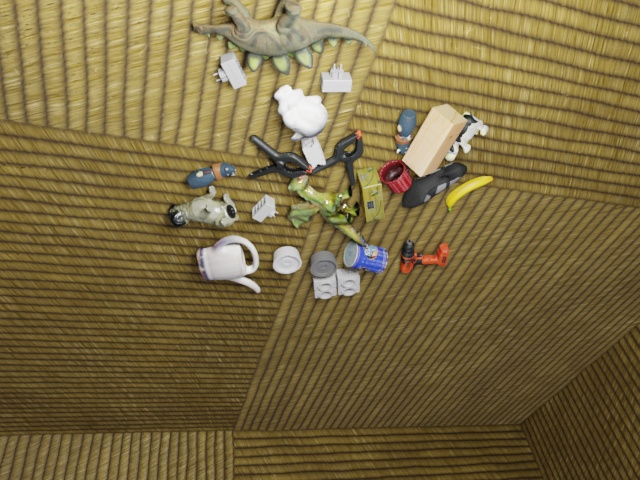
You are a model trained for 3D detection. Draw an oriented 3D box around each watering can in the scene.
[{"bbox_3d":[-0.334,0.108,1.911,0.224,0.106,0.339,-7,138,-3],"label":"watering can"}]

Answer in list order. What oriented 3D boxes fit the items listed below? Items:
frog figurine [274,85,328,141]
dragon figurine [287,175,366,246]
[{"bbox_3d":[-0.051,-0.373,1.466,0.139,0.124,0.156,-39,130,-19],"label":"frog figurine"},{"bbox_3d":[0.005,-0.091,1.806,0.242,0.125,0.401,-4,137,19],"label":"dragon figurine"}]
